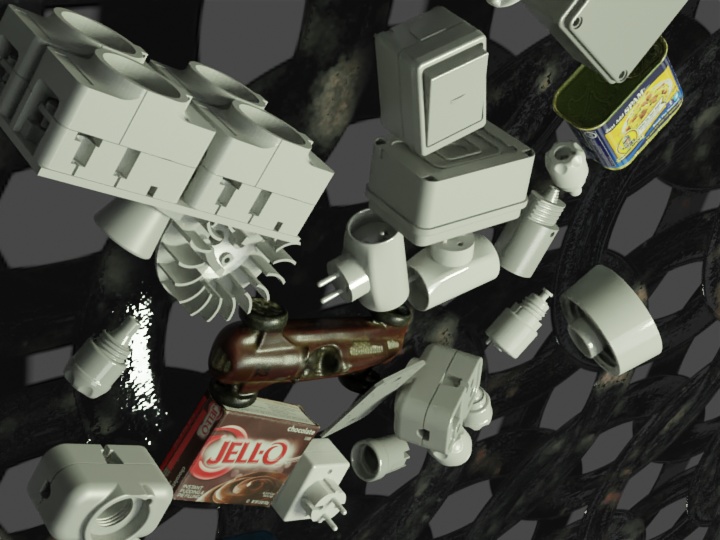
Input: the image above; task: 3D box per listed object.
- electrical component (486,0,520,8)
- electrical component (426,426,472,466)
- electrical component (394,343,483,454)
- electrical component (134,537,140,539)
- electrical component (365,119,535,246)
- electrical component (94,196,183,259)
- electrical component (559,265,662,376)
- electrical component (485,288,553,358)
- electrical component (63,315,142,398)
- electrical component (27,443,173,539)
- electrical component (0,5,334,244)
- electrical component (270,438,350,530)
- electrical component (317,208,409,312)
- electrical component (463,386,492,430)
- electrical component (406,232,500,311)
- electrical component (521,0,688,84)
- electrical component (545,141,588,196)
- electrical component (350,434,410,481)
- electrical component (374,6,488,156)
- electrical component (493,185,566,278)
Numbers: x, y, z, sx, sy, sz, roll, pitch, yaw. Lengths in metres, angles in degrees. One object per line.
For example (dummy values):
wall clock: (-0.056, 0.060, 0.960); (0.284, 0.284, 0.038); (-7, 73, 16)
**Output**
electrical component: (0.092, -0.217, 0.750); (0.062, 0.048, 0.048); (28, 103, -44)
electrical component: (0.094, 0.180, 1.101); (0.043, 0.043, 0.062); (-43, 143, -3)
electrical component: (0.069, 0.115, 0.987); (0.095, 0.059, 0.053); (-56, 156, -45)
electrical component: (-0.197, 0.234, 0.885); (0.048, 0.048, 0.062); (-50, 148, 5)
electrical component: (0.069, -0.070, 0.830); (0.113, 0.078, 0.057); (-17, 130, -31)
electrical component: (-0.138, -0.042, 0.694); (0.055, 0.045, 0.045); (-50, 141, 5)
electrical component: (0.244, 0.056, 1.080); (0.060, 0.108, 0.108); (-33, 140, -6)
electrical component: (0.157, 0.050, 1.045); (0.078, 0.040, 0.040); (-49, 142, 4)
electrical component: (-0.177, 0.058, 0.755); (0.061, 0.035, 0.035); (-49, 142, 0)
electrical component: (-0.195, 0.172, 0.818); (0.095, 0.059, 0.053); (12, 115, -47)
electrical component: (-0.114, -0.085, 0.628); (0.186, 0.105, 0.060); (14, 113, -48)
electrical component: (-0.039, 0.201, 0.972); (0.047, 0.077, 0.065); (7, 118, -45)
electrical component: (0.000, 0.000, 0.855); (0.079, 0.044, 0.077); (-29, 139, -19)
electrical component: (0.114, 0.132, 1.084); (0.035, 0.035, 0.061); (-31, 138, -17)
electrical component: (0.078, -0.012, 0.916); (0.077, 0.043, 0.079); (-23, 136, -26)
electrical component: (0.195, -0.217, 0.831); (0.108, 0.056, 0.109); (-52, 141, 8)
electrical component: (0.186, -0.087, 0.956); (0.035, 0.035, 0.061); (-42, 144, -5)
electrical component: (0.020, 0.179, 1.037); (0.046, 0.040, 0.040); (-8, 128, -46)
electrical component: (0.054, -0.129, 0.777); (0.062, 0.061, 0.096); (-28, 138, -21)
electrical component: (0.154, -0.039, 0.962); (0.043, 0.043, 0.081); (7, 118, -45)
